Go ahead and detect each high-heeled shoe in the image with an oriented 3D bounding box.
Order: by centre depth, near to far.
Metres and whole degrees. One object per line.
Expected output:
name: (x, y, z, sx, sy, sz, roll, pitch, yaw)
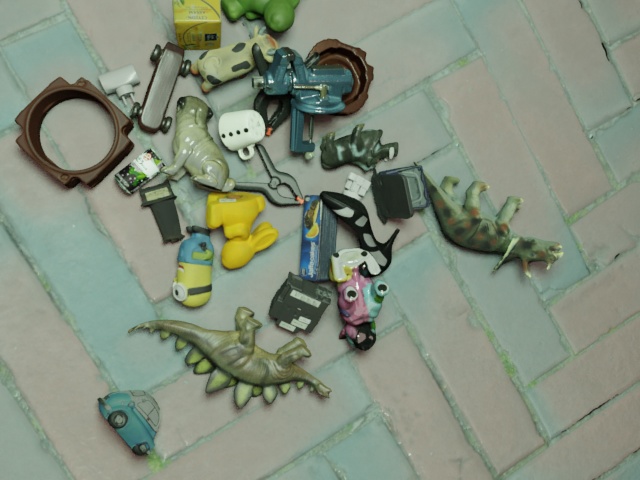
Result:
high-heeled shoe: (0.075, -0.010, 1.261, 0.248, 0.086, 0.145, 28, 110, -18)

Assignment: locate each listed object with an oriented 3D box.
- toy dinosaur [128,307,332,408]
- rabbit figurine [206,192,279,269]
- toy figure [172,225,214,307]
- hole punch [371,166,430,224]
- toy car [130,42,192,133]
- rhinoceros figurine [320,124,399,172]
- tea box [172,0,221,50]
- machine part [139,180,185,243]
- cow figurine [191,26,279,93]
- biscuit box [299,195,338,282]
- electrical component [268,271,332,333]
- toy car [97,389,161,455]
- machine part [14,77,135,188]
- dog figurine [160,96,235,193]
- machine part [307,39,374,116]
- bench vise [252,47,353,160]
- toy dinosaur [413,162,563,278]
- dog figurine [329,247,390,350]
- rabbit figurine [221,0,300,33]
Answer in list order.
toy dinosaur: (-0.189, 0.259, 1.217, 0.471, 0.105, 0.198, 29, 89, -6)
rabbit figurine: (-0.182, -0.019, 1.221, 0.162, 0.122, 0.173, -3, 106, -20)
toy figure: (-0.278, 0.060, 1.205, 0.089, 0.082, 0.180, 11, 86, -10)
hole punch: (0.192, -0.115, 1.279, 0.092, 0.116, 0.142, -30, 113, -36)
toy car: (-0.354, -0.336, 1.195, 0.089, 0.053, 0.202, 18, 87, -27)
rhinoceros figurine: (0.093, -0.216, 1.276, 0.190, 0.073, 0.112, -10, 92, -10)
tea box: (-0.263, -0.466, 1.152, 0.098, 0.170, 0.068, -4, 91, -10)
machine part: (-0.352, -0.060, 1.211, 0.084, 0.039, 0.138, -22, 93, -18)
cow figurine: (-0.178, -0.404, 1.189, 0.195, 0.127, 0.085, -28, 99, -23)
biscuit box: (-0.003, -0.004, 1.257, 0.063, 0.059, 0.202, 3, 90, -48)
electrical component: (-0.052, 0.151, 1.238, 0.115, 0.058, 0.134, 28, 122, -10)
toy car: (-0.404, 0.386, 1.178, 0.103, 0.109, 0.161, -42, 108, -26)
machine part: (-0.520, -0.228, 1.149, 0.201, 0.087, 0.201, 44, 83, -10)
dog figurine: (-0.251, -0.213, 1.186, 0.172, 0.121, 0.190, 18, 84, -15)
machine part: (0.039, -0.380, 1.271, 0.179, 0.056, 0.179, -1, 93, -11)
bench vise: (-0.039, -0.287, 1.169, 0.224, 0.129, 0.240, -12, 126, -25)
toy dinosaur: (0.382, -0.038, 1.320, 0.405, 0.131, 0.192, 20, 86, -4)
dog figurine: (0.083, 0.147, 1.250, 0.108, 0.219, 0.192, -12, 51, -13)
rabbit figurine: (-0.116, -0.520, 1.200, 0.159, 0.121, 0.170, -26, 67, -43)
